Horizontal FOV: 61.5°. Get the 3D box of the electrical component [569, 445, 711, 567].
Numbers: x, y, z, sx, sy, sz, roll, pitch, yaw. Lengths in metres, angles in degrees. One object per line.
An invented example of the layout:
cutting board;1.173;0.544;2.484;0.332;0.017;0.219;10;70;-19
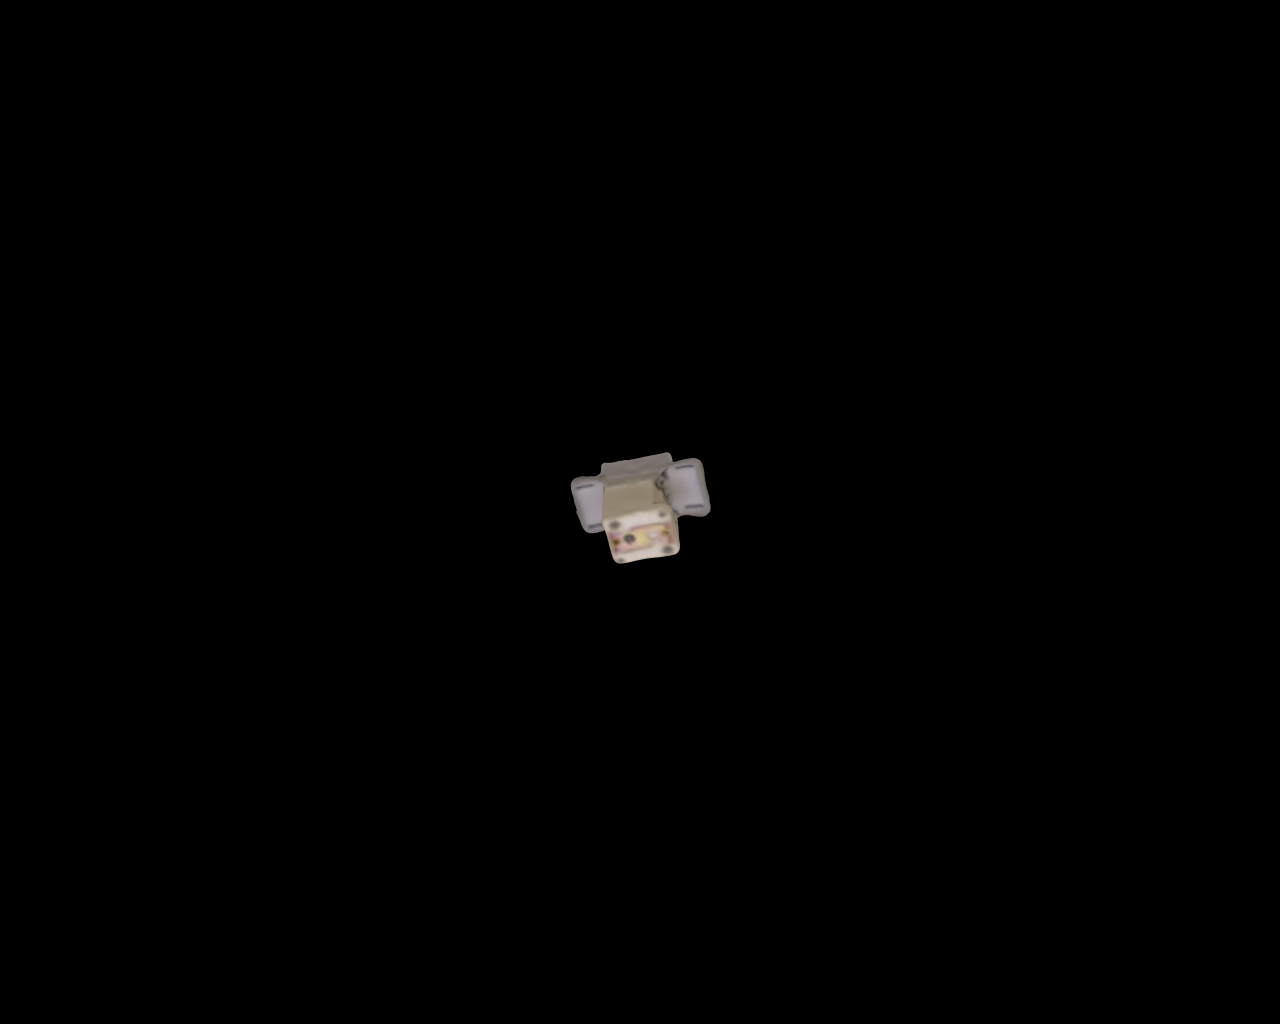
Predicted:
electrical component;0.001;-0.003;0.650;0.081;0.042;0.064;-10;36;8
